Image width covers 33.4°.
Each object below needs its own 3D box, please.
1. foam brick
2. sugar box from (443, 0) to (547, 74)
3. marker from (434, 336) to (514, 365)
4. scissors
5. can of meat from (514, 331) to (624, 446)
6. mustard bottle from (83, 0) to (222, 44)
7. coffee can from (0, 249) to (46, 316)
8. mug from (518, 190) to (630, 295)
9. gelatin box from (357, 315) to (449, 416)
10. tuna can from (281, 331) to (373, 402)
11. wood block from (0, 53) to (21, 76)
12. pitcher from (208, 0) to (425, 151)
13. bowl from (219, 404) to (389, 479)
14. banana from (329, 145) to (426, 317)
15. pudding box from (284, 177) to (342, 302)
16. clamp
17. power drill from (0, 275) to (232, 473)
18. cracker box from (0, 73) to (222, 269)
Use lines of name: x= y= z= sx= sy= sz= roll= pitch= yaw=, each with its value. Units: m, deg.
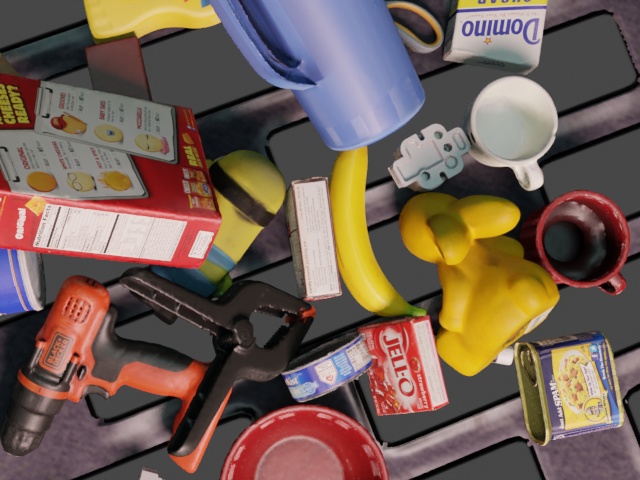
foam brick: x=-0.191 y=-0.148 z=1.026 sx=0.053 sy=0.051 sz=0.078 roll=-12 pitch=87 yaw=-6
sugar box: x=0.184 y=-0.263 z=1.078 sx=0.093 sy=0.048 sz=0.176 roll=8 pitch=84 yaw=-6
marker: x=0.132 y=0.107 z=1.062 sx=0.121 sy=0.020 sz=0.020 roll=9 pitch=85 yaw=-6
scissors: x=0.026 y=-0.225 z=1.073 sx=0.201 sy=0.016 sz=0.096 roll=22 pitch=84 yaw=-4
can of meat: x=0.245 y=0.144 z=1.054 sx=0.084 sy=0.057 sz=0.102 roll=-9 pitch=88 yaw=-9
mustard bottle: x=-0.134 y=-0.252 z=1.035 sx=0.191 sy=0.058 sz=0.096 roll=-12 pitch=78 yaw=-8
coffee can: x=-0.331 y=0.025 z=0.973 sx=0.140 sy=0.103 sz=0.103 roll=-9 pitch=87 yaw=-7
mug: x=0.253 y=0.009 z=1.050 sx=0.117 sy=0.081 sz=0.093 roll=43 pitch=83 yaw=-3
gelatin box: x=0.079 y=0.121 z=1.027 sx=0.030 sy=0.073 sz=0.089 roll=-11 pitch=87 yaw=-46
tuna can: x=0.007 y=0.120 z=1.014 sx=0.086 sy=0.086 sz=0.034 roll=-26 pitch=92 yaw=-7
wood block: x=-0.349 y=-0.171 z=0.924 sx=0.091 sy=0.206 sz=0.090 roll=42 pitch=83 yaw=12
pitcher: x=-0.006 y=-0.202 z=0.981 sx=0.149 sy=0.145 sz=0.243 roll=-30 pitch=110 yaw=2
bowl: x=-0.017 y=0.235 z=1.019 sx=0.162 sy=0.055 sz=0.162 roll=0 pitch=86 yaw=-6
banana: x=0.041 y=-0.005 z=1.053 sx=0.069 sy=0.037 sz=0.198 roll=-19 pitch=91 yaw=-29
pudding box: x=-0.007 y=0.001 z=1.017 sx=0.039 sy=0.090 sz=0.113 roll=-9 pitch=87 yaw=-7
clamp: x=-0.080 y=0.099 z=0.961 sx=0.209 sy=0.036 sz=0.164 roll=-4 pitch=81 yaw=-47
power drill: x=-0.188 y=0.147 z=0.996 sx=0.187 sy=0.057 sz=0.184 roll=24 pitch=101 yaw=-8
cracker box: x=-0.206 y=-0.060 z=0.923 sx=0.213 sy=0.164 sz=0.072 roll=7 pitch=130 yaw=-25
